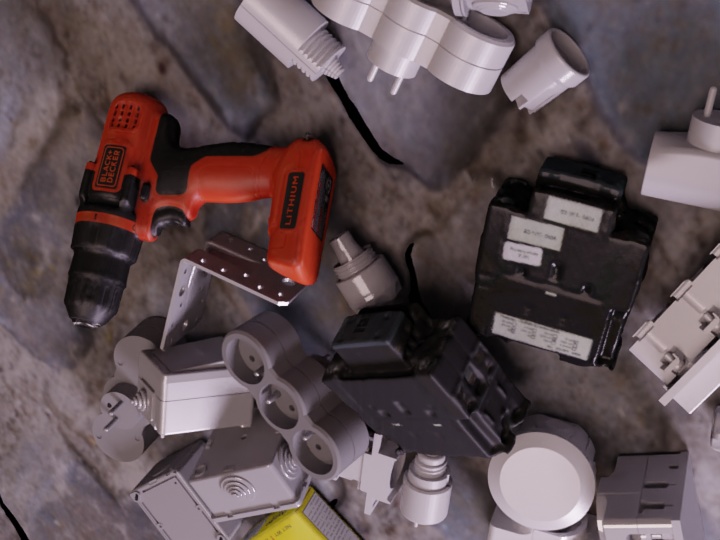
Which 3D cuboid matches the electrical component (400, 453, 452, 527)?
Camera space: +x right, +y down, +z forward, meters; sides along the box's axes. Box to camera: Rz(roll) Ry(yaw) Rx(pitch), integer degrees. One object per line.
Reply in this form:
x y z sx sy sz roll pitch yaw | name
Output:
0.055 0.170 0.876 0.040 0.040 0.078 14 118 15 | electrical component

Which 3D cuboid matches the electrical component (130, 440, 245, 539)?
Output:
-0.144 0.208 0.959 0.062 0.061 0.096 -30 101 30 | electrical component

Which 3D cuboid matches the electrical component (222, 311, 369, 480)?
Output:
-0.041 0.091 0.850 0.138 0.074 0.052 53 134 5 | electrical component

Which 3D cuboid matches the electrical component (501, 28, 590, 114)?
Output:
0.122 -0.130 0.711 0.040 0.040 0.046 49 126 -5 | electrical component

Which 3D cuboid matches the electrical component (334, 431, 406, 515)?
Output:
0.006 0.154 0.888 0.064 0.042 0.081 16 118 18 | electrical component

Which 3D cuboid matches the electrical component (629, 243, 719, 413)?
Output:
0.243 0.029 0.720 0.063 0.079 0.121 45 123 15 | electrical component

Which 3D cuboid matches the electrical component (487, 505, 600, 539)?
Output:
0.149 0.215 0.855 0.089 0.050 0.055 13 118 16 | electrical component

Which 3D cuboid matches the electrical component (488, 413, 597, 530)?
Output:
0.141 0.153 0.823 0.080 0.051 0.080 5 107 17 | electrical component

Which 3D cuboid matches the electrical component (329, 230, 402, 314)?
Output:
0.000 0.000 0.817 0.043 0.043 0.062 -27 100 29 | electrical component

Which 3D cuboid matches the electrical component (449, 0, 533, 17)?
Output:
0.084 -0.198 0.671 0.051 0.080 0.080 7 116 12 | electrical component

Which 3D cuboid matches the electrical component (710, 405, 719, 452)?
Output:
0.283 0.117 0.766 0.061 0.035 0.035 8 116 15 | electrical component

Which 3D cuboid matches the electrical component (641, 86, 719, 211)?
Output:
0.228 -0.078 0.691 0.077 0.044 0.079 14 118 15 | electrical component

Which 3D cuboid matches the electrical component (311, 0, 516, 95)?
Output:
0.029 -0.155 0.728 0.138 0.052 0.073 30 121 6 | electrical component

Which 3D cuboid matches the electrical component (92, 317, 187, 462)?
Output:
-0.198 0.113 0.928 0.052 0.073 0.138 27 120 7 | electrical component

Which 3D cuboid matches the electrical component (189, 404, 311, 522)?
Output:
-0.085 0.154 0.890 0.100 0.099 0.048 -17 119 27 | electrical component

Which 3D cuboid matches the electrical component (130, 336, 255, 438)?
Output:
-0.139 0.093 0.874 0.062 0.096 0.061 29 118 56 | electrical component

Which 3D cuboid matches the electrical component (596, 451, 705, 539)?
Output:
0.224 0.224 0.807 0.062 0.089 0.150 -7 111 24 | electrical component

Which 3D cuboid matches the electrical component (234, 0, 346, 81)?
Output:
-0.044 -0.165 0.757 0.081 0.043 0.043 42 121 -2 | electrical component
